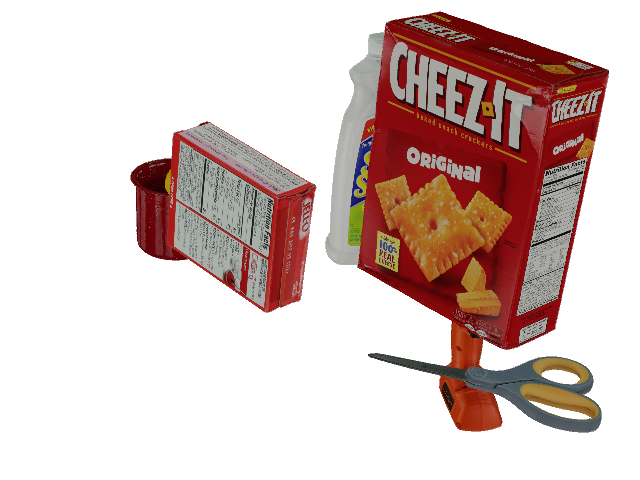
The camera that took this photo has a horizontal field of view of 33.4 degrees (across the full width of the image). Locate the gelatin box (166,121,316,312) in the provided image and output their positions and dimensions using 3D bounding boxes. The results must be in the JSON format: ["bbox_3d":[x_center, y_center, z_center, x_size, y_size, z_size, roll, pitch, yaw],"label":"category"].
[{"bbox_3d":[-0.045,-0.013,0.582,0.089,0.073,0.030,31,39,33],"label":"gelatin box"}]

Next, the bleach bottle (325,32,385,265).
[{"bbox_3d":[0.057,-0.099,1.165,0.102,0.251,0.068,-4,25,-8],"label":"bleach bottle"}]

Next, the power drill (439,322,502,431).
[{"bbox_3d":[0.169,0.108,1.149,0.057,0.188,0.184,-2,24,-4],"label":"power drill"}]

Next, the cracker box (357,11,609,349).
[{"bbox_3d":[0.113,-0.047,0.812,0.071,0.214,0.164,-19,36,-38],"label":"cracker box"}]

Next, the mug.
[{"bbox_3d":[-0.156,-0.037,1.139,0.093,0.081,0.117,-3,29,-13],"label":"mug"}]

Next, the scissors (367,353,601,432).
[{"bbox_3d":[0.151,0.113,0.934,0.202,0.016,0.096,20,33,21],"label":"scissors"}]

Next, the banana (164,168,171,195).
[{"bbox_3d":[-0.088,-0.034,0.854,0.069,0.037,0.198,42,-9,-33],"label":"banana"}]
